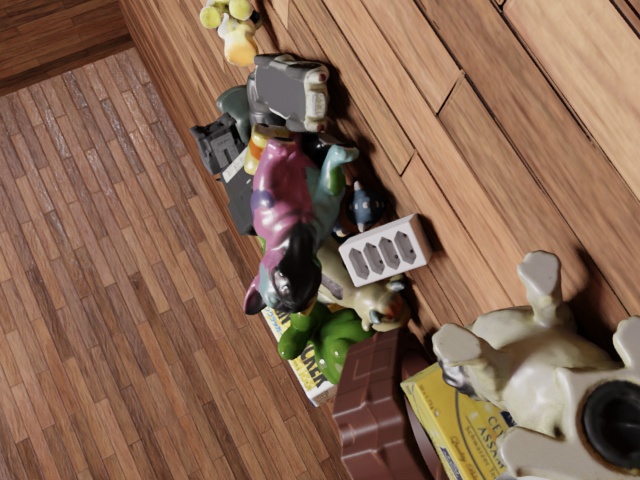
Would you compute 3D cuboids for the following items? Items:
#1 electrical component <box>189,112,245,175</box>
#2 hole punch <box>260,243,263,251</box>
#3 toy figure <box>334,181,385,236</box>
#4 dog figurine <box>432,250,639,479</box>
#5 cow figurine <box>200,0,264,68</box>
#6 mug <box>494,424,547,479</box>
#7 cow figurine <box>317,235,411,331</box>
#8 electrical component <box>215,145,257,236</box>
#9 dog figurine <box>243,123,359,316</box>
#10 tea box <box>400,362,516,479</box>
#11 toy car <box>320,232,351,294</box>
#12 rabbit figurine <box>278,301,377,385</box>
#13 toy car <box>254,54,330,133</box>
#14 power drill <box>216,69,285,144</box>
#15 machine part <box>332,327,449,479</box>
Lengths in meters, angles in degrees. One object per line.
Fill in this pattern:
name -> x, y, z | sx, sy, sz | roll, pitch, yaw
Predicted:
electrical component -> -0.160, -0.142, 0.888 | 0.048, 0.075, 0.119 | 46, 156, 46
hole punch -> -0.050, 0.018, 1.016 | 0.092, 0.116, 0.142 | -119, 10, -51
toy figure -> 0.040, -0.040, 0.659 | 0.064, 0.058, 0.154 | 60, 163, -10
dog figurine -> 0.169, 0.114, 0.399 | 0.172, 0.121, 0.190 | 61, -179, 27
cow figurine -> -0.116, -0.315, 0.691 | 0.098, 0.068, 0.167 | -87, -10, -45
mug -> 0.188, 0.193, 0.430 | 0.080, 0.109, 0.107 | 62, 180, -8
cow figurine -> 0.039, 0.052, 0.713 | 0.195, 0.085, 0.127 | 38, 173, 2
electrical component -> -0.077, -0.068, 0.762 | 0.058, 0.115, 0.134 | 2, -125, -52
dog figurine -> -0.039, -0.018, 0.638 | 0.192, 0.108, 0.219 | -135, 53, -63
tea box -> 0.164, 0.194, 0.526 | 0.169, 0.098, 0.068 | 60, 167, 12
toy car -> -0.002, -0.003, 0.832 | 0.161, 0.109, 0.103 | 54, -168, -5
rabbit figurine -> 0.009, 0.148, 0.795 | 0.159, 0.121, 0.170 | 14, -172, -46
toy car -> -0.036, -0.184, 0.658 | 0.202, 0.056, 0.073 | -137, 43, -55
power drill -> -0.098, -0.192, 0.883 | 0.208, 0.086, 0.231 | 38, 155, 47
machine part -> 0.100, 0.225, 0.638 | 0.201, 0.087, 0.201 | 58, -158, -15
